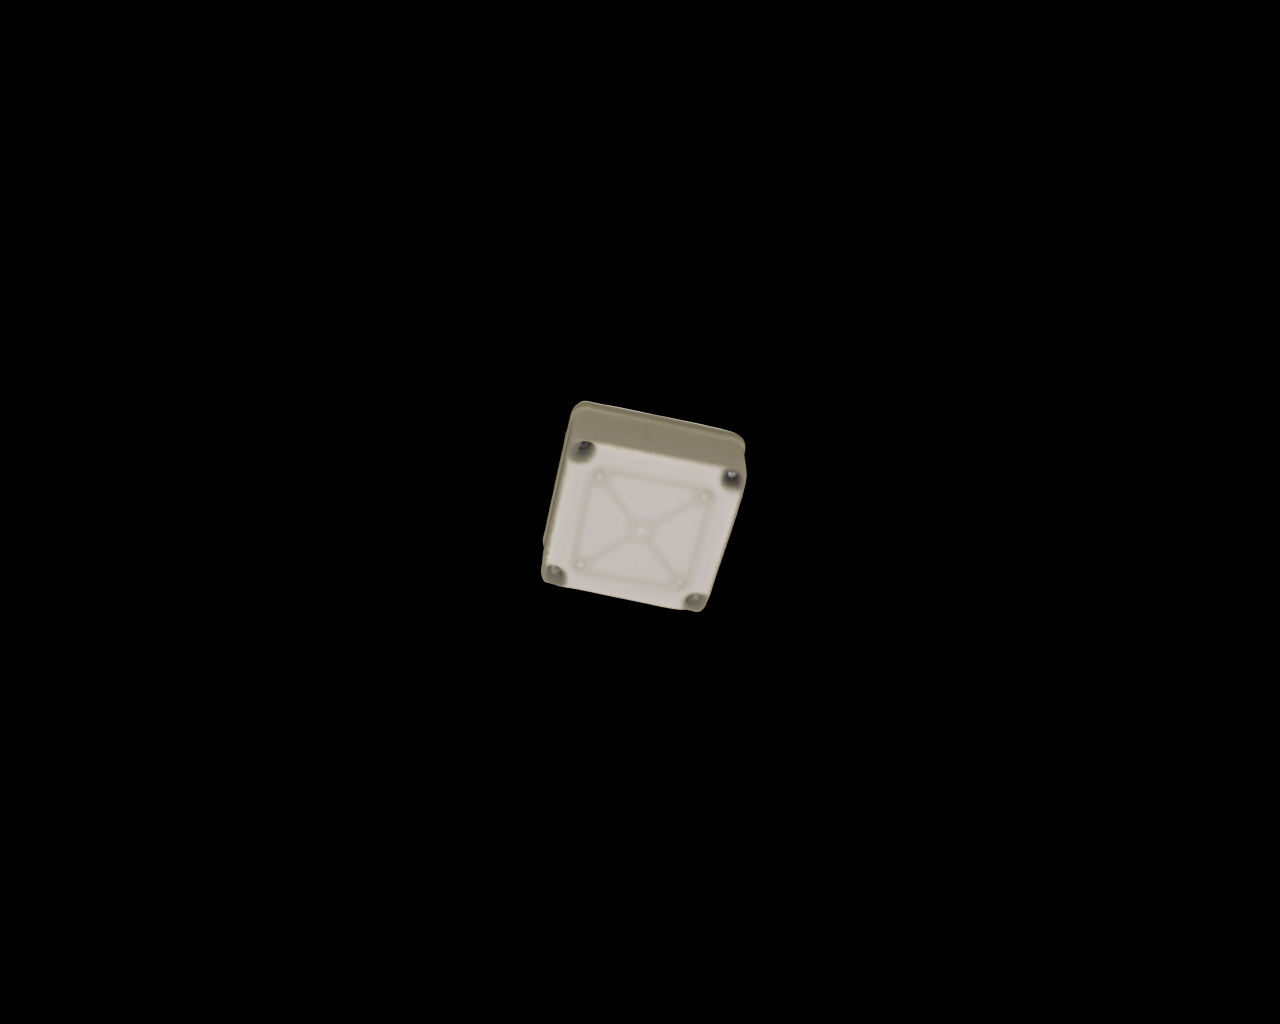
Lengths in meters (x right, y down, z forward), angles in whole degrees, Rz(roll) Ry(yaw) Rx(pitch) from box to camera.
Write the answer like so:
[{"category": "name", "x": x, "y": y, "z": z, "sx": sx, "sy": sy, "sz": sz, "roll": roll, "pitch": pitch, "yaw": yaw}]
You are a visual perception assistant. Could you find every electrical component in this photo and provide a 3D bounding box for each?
[{"category": "electrical component", "x": 0.001, "y": -0.003, "z": 0.650, "sx": 0.109, "sy": 0.108, "sz": 0.056, "roll": 11, "pitch": 30, "yaw": -7}]
